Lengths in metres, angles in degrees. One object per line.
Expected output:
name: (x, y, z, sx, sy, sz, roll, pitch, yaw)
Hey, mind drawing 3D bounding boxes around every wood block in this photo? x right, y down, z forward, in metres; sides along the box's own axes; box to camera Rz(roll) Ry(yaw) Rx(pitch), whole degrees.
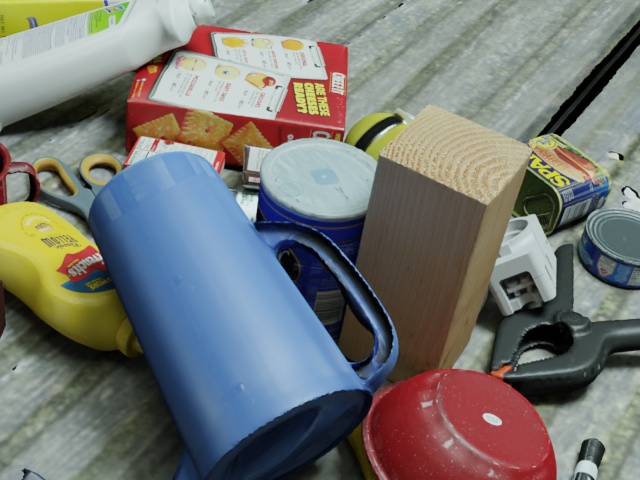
wood block: (0.087, 0.012, 0.843, 0.091, 0.206, 0.090, 26, 43, 18)

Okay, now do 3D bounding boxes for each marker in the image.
marker: (0.193, 0.193, 0.797, 0.020, 0.020, 0.121, 21, 41, 13)

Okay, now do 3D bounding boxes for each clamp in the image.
clamp: (0.213, 0.074, 0.926, 0.209, 0.036, 0.165, -22, 40, -28)

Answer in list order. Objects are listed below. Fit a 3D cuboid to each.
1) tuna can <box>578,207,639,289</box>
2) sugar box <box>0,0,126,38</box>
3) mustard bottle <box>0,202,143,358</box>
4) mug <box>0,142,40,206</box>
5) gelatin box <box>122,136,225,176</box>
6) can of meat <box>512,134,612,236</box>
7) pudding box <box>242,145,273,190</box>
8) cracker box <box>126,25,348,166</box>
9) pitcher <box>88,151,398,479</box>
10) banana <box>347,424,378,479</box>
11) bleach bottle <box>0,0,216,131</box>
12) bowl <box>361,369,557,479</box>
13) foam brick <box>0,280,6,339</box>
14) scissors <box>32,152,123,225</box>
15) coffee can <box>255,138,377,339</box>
tuna can: (0.293, 0.007, 1.025, 0.086, 0.034, 0.086, 6, 40, -5)
sugar box: (-0.259, -0.227, 1.146, 0.176, 0.093, 0.048, -5, 43, -16)
mustard bottle: (-0.196, 0.038, 0.868, 0.192, 0.058, 0.096, 33, 22, 24)
mug: (-0.301, -0.038, 0.923, 0.117, 0.081, 0.093, -13, 45, -25)
gelatin box: (-0.140, -0.066, 1.017, 0.089, 0.030, 0.073, 11, 27, -2)
can of meat: (0.229, -0.059, 1.074, 0.083, 0.057, 0.102, -19, 48, -33)
pudding box: (-0.027, -0.062, 0.996, 0.090, 0.039, 0.113, 7, 2, -2)
cracker box: (-0.082, -0.147, 1.105, 0.213, 0.072, 0.164, 8, 41, -3)
pitcher: (-0.066, 0.049, 0.781, 0.148, 0.145, 0.243, -7, 55, -41)
banana: (0.039, 0.184, 0.763, 0.069, 0.037, 0.197, 9, 40, -1)
bleach bottle: (-0.225, -0.187, 1.055, 0.251, 0.068, 0.102, -18, 40, 4)
bowl: (0.113, 0.146, 0.775, 0.162, 0.055, 0.162, 19, 34, -14)
foam brick: (-0.280, 0.070, 0.822, 0.051, 0.053, 0.078, 9, 40, -2)
scissors: (-0.190, -0.026, 0.982, 0.096, 0.016, 0.202, -28, 53, -36)
coffee can: (-0.006, 0.001, 0.889, 0.102, 0.140, 0.103, 6, 40, -5)
